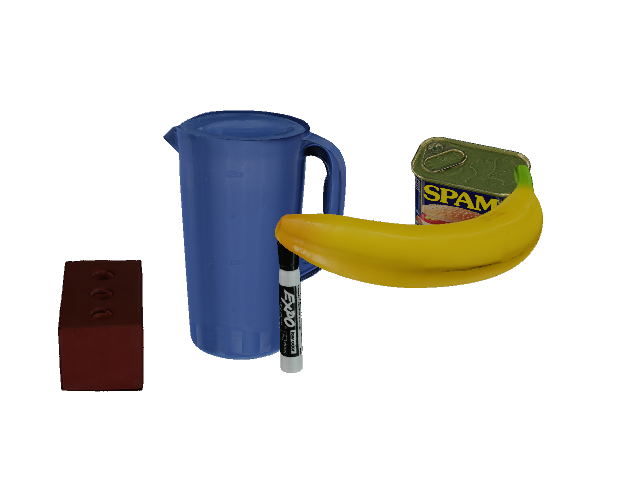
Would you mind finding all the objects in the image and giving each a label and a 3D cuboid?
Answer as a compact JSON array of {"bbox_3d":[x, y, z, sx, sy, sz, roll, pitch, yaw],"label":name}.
[{"bbox_3d":[-0.142,0.055,0.696,0.053,0.051,0.078,0,31,-11],"label":"foam brick"},{"bbox_3d":[0.068,-0.001,0.639,0.197,0.037,0.070,-11,45,-33],"label":"banana"},{"bbox_3d":[-0.070,-0.006,1.087,0.144,0.243,0.149,-10,22,-29],"label":"pitcher"},{"bbox_3d":[0.134,-0.038,0.965,0.102,0.084,0.057,13,49,17],"label":"can of meat"},{"bbox_3d":[-0.025,0.051,0.874,0.020,0.121,0.020,-1,22,0],"label":"marker"}]
